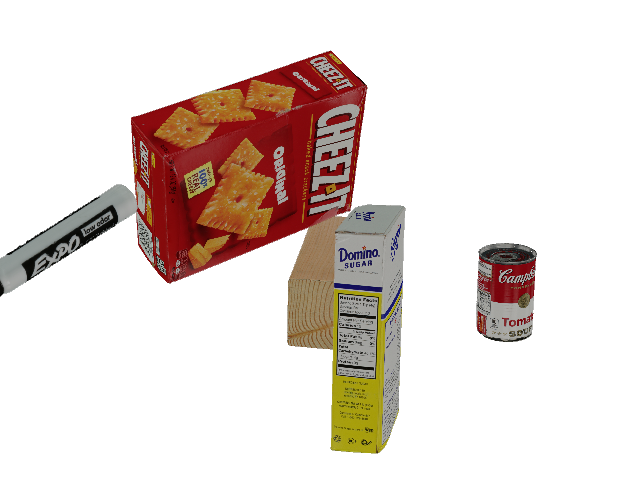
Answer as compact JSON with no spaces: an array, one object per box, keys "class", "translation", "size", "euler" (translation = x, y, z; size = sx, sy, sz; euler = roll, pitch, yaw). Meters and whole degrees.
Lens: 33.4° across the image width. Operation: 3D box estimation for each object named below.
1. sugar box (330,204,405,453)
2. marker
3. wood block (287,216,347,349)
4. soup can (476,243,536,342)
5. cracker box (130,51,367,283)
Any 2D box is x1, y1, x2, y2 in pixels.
[{"class":"sugar box","translation":[0.037,0.067,0.830],"size":[0.048,0.176,0.093],"euler":[2,15,13]},{"class":"marker","translation":[-0.146,0.005,0.562],"size":[0.020,0.020,0.120],"euler":[0,29,45]},{"class":"wood block","translation":[0.020,0.048,1.319],"size":[0.091,0.090,0.206],"euler":[4,23,6]},{"class":"soup can","translation":[0.221,0.062,1.276],"size":[0.068,0.102,0.068],"euler":[-1,19,0]},{"class":"cracker box","translation":[-0.066,-0.067,1.000],"size":[0.213,0.164,0.072],"euler":[-22,52,-25]}]
